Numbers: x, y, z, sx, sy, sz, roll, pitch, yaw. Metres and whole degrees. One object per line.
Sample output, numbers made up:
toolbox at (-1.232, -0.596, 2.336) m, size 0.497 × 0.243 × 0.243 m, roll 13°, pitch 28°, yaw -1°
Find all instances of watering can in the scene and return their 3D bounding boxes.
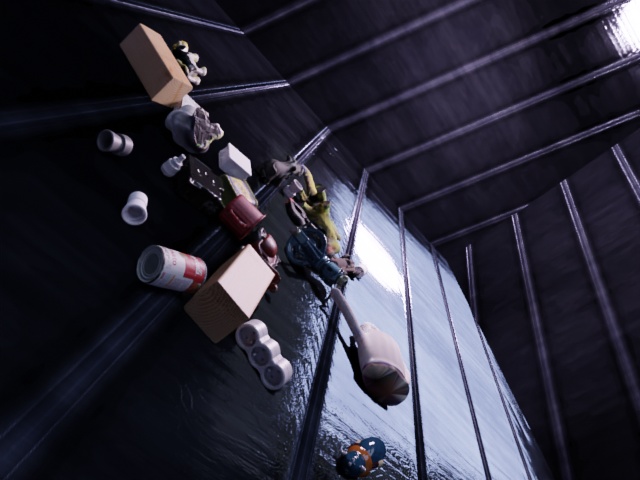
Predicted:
watering can at (0.137, 0.294, 1.370) m, size 0.344 × 0.103 × 0.229 m, roll 47°, pitch 18°, yaw -20°

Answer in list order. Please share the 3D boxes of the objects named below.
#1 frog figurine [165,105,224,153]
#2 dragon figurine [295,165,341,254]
frog figurine at (-0.350, -0.297, 1.357) m, size 0.160 × 0.122 × 0.137 m, roll 20°, pitch 4°, yaw 38°
dragon figurine at (0.006, -0.094, 1.871) m, size 0.420 × 0.122 × 0.238 m, roll -101°, pitch 166°, yaw -53°
